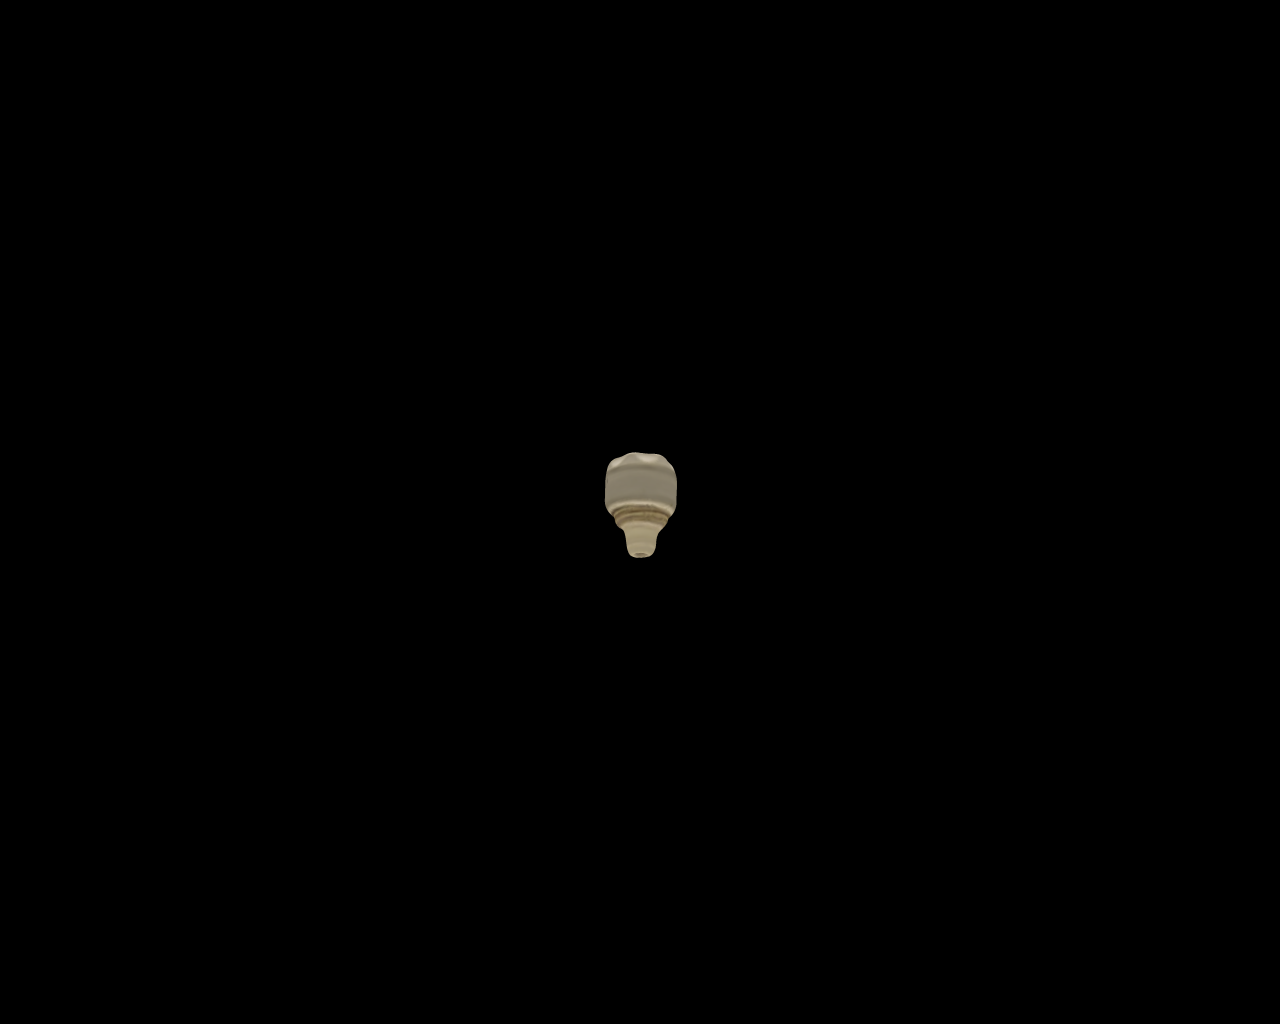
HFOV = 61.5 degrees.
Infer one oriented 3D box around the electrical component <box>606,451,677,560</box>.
[{"bbox_3d":[0.001,-0.003,0.650,0.043,0.062,0.043,0,-18,0],"label":"electrical component"}]
